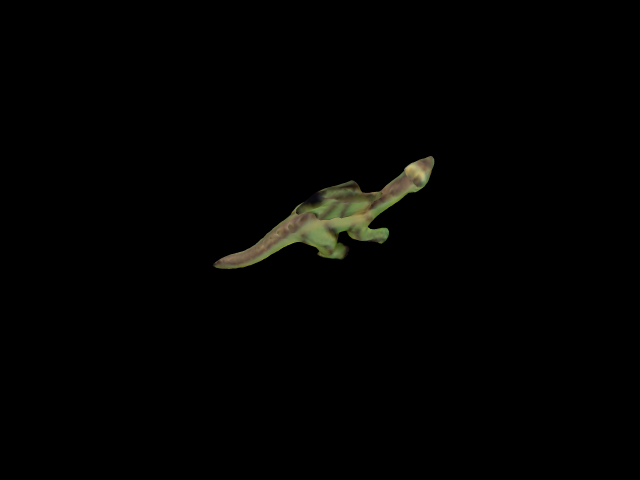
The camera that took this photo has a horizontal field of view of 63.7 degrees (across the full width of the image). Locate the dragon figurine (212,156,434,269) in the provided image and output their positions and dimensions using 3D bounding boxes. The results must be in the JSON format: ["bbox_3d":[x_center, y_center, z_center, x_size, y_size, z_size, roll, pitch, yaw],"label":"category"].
[{"bbox_3d":[0.003,-0.043,0.850,0.411,0.124,0.239,-21,-16,-7],"label":"dragon figurine"}]
